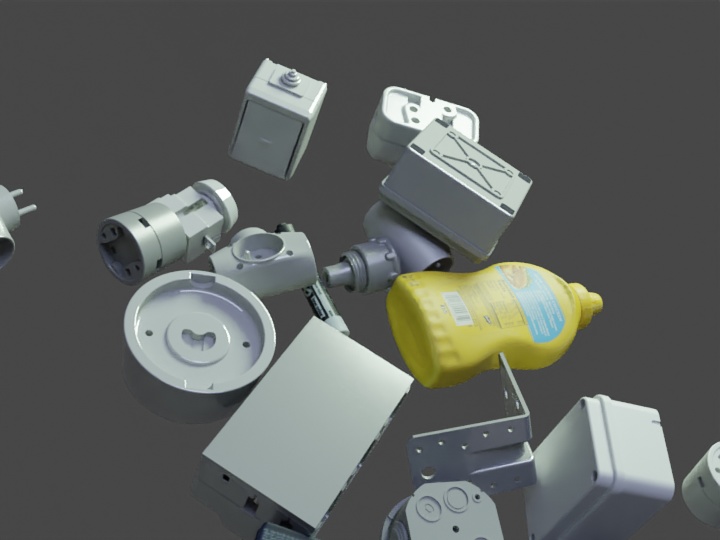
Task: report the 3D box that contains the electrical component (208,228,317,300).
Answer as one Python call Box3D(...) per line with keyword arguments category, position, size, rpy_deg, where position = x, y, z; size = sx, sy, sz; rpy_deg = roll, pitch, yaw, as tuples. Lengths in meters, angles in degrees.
Box3D(category="electrical component", position=(-0.083, -0.009, 0.863), size=(0.077, 0.044, 0.079), rpy_deg=(-15, 35, -14))

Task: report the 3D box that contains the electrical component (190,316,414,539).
Box3D(category="electrical component", position=(-0.040, 0.118, 0.760), size=(0.089, 0.061, 0.150), rpy_deg=(32, 46, 7))

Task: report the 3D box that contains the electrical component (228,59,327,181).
Box3D(category="electrical component", position=(-0.073, -0.134, 0.946), size=(0.062, 0.096, 0.061), rpy_deg=(23, 46, -2))

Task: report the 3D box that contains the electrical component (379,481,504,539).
Box3D(category="electrical component", position=(0.057, 0.187, 0.740), size=(0.080, 0.051, 0.080), rpy_deg=(10, 55, -14))

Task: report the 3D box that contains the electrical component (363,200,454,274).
Box3D(category="electrical component", position=(0.055, -0.027, 0.940), size=(0.079, 0.043, 0.077), rpy_deg=(-14, 56, -41))

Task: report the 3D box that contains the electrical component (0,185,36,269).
Box3D(category="electrical component", position=(-0.286, -0.041, 0.815), size=(0.079, 0.043, 0.077), rpy_deg=(-28, 65, -38))

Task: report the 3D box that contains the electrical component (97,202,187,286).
Box3D(category="electrical component", position=(-0.169, -0.022, 0.839), size=(0.055, 0.055, 0.047), rpy_deg=(43, 45, 17))

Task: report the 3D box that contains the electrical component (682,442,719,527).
Box3D(category="electrical component", position=(0.290, 0.172, 0.855), size=(0.055, 0.047, 0.055), rpy_deg=(11, 47, -12))

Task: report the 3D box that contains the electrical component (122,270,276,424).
Box3D(category="electrical component", position=(-0.120, 0.061, 0.779), size=(0.108, 0.060, 0.108), rpy_deg=(11, 47, -12))

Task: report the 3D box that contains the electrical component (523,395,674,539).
Box3D(category="electrical component", position=(0.168, 0.152, 0.779), size=(0.057, 0.113, 0.078), rpy_deg=(13, 47, -15))

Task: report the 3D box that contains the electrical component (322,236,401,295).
Box3D(category="electrical component", position=(0.000, 0.000, 0.894), size=(0.062, 0.048, 0.048), rpy_deg=(-13, 56, -23))

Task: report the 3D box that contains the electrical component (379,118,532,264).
Box3D(category="electrical component", position=(0.084, -0.071, 0.930), size=(0.109, 0.056, 0.108), rpy_deg=(34, 28, 3))

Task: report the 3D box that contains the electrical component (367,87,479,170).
Box3D(category="electrical component", position=(0.057, -0.125, 1.016), size=(0.095, 0.059, 0.053), rpy_deg=(15, 46, -9))

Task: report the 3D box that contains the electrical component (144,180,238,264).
Box3D(category="electrical component", position=(-0.134, -0.043, 0.877), size=(0.066, 0.048, 0.055), rpy_deg=(42, 56, 17))
